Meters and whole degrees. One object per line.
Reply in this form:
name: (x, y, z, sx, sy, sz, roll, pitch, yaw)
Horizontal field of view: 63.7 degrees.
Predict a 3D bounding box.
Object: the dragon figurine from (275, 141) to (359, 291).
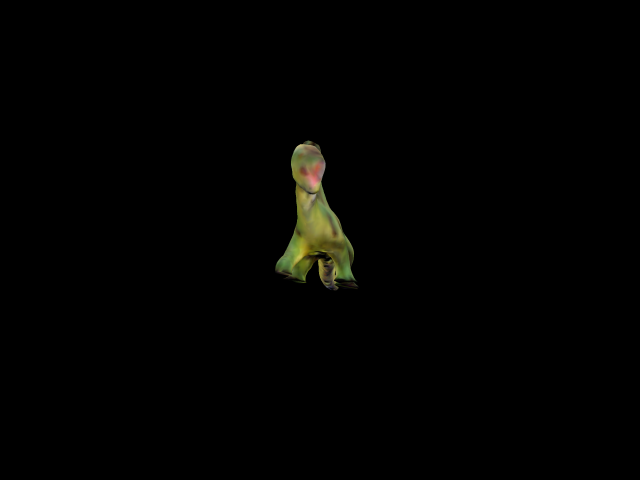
dragon figurine: (0.003, -0.043, 0.850, 0.122, 0.245, 0.407, -1, -9, 4)
